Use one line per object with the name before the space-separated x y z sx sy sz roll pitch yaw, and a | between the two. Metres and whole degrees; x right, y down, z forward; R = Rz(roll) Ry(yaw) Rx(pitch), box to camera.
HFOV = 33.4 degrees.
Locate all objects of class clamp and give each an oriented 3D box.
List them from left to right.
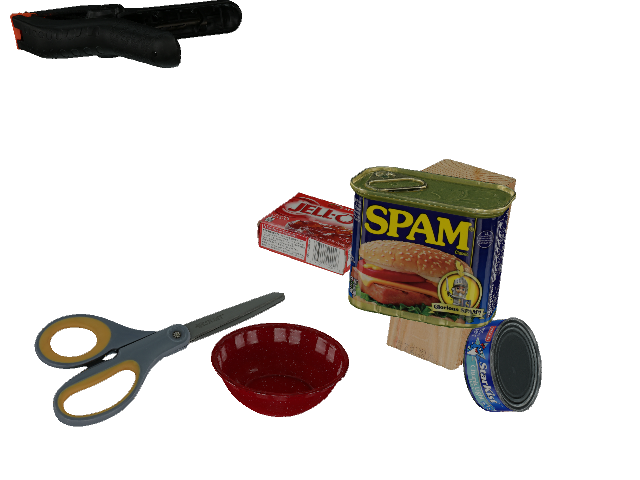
clamp | -0.146 -0.158 0.793 0.172 0.039 0.120 11 22 26

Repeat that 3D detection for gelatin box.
gelatin box | 0.000 -0.008 0.946 0.089 0.030 0.073 18 31 23

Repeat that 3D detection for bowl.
bowl | -0.048 0.159 1.256 0.162 0.055 0.162 2 25 -1

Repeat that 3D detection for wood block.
wood block | 0.145 0.026 1.193 0.090 0.206 0.090 19 25 28

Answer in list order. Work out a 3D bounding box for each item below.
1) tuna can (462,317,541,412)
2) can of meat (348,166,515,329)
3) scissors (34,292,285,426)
tuna can | 0.167 0.115 0.980 0.034 0.086 0.085 -9 -6 40
can of meat | 0.068 0.005 0.687 0.102 0.084 0.057 11 22 20
scissors | -0.128 0.065 0.812 0.201 0.096 0.016 -37 -20 -33
